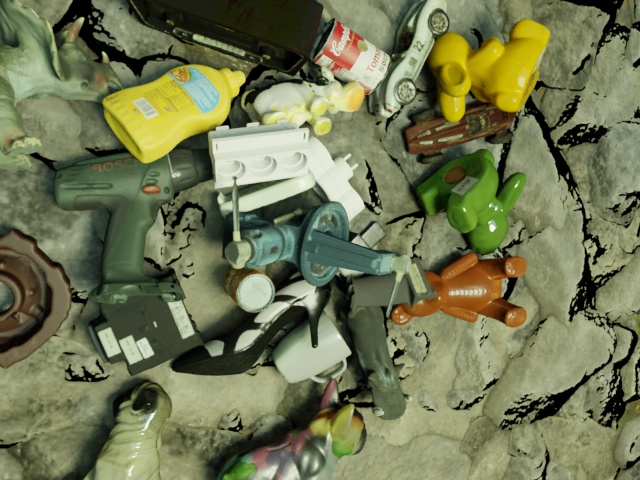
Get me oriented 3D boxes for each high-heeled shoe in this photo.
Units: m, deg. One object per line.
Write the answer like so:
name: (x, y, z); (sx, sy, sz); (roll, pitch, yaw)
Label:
high-heeled shoe: (-0.102, 0.111, 0.794); (0.249, 0.086, 0.145); (-11, 57, 4)

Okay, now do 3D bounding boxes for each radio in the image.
radio: (-0.120, -0.286, 0.681); (0.229, 0.131, 0.073); (17, 90, -11)

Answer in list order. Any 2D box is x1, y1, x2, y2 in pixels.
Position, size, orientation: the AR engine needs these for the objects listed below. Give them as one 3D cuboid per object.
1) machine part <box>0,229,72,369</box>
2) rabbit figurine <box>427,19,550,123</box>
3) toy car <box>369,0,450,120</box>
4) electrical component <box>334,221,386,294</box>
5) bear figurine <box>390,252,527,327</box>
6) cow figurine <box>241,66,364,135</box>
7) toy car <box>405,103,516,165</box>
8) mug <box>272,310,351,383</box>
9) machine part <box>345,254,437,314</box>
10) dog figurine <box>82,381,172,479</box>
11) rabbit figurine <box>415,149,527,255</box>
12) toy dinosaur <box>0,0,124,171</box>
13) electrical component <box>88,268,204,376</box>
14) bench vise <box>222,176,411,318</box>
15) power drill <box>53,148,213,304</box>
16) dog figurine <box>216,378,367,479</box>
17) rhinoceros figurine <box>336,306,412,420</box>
machine part: (-0.409, 0.071, 0.676); (0.179, 0.056, 0.179); (-3, 97, -21)
rabbit figurine: (0.240, -0.258, 0.830); (0.173, 0.121, 0.162); (29, 75, 18)
toy car: (0.132, -0.277, 0.819); (0.056, 0.074, 0.201); (28, 87, -22)
electrical component: (0.063, 0.023, 0.844); (0.119, 0.048, 0.074); (-40, 108, -10)
bear figurine: (0.216, 0.082, 0.865); (0.196, 0.132, 0.120); (-1, 93, -26)
cow figurine: (-0.024, -0.199, 0.773); (0.167, 0.098, 0.068); (-24, 147, -18)
toy car: (0.234, -0.185, 0.879); (0.202, 0.053, 0.089); (-18, 105, -18)
mug: (-0.013, 0.175, 0.824); (0.107, 0.081, 0.109); (-30, 120, -5)
machine part: (0.102, 0.068, 0.808); (0.139, 0.039, 0.084); (-11, 66, -20)
dog figurine: (-0.246, 0.312, 0.749); (0.190, 0.121, 0.172); (-55, 145, -24)
rabbit figurine: (0.258, -0.057, 0.888); (0.159, 0.121, 0.170); (-49, 128, -16)
toy dinosaur: (-0.440, -0.168, 0.610); (0.405, 0.131, 0.192); (-10, 87, -14)
electrical component: (-0.243, 0.115, 0.740); (0.134, 0.058, 0.114); (-20, 101, -16)
bench vise: (-0.003, 0.008, 0.707); (0.223, 0.241, 0.128); (7, 97, -61)
power drill: (-0.218, -0.024, 0.695); (0.232, 0.086, 0.207); (-3, 79, -15)
dog figurine: (-0.032, 0.311, 0.798); (0.191, 0.109, 0.219); (25, 95, -24)
rhinoceros figurine: (0.089, 0.183, 0.839); (0.073, 0.112, 0.190); (-16, 93, -19)
